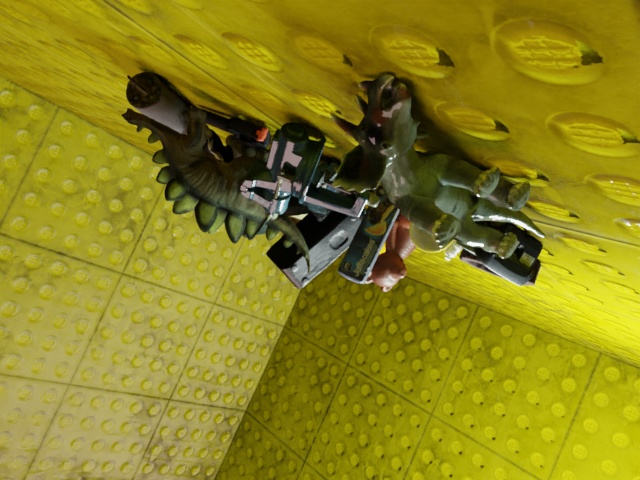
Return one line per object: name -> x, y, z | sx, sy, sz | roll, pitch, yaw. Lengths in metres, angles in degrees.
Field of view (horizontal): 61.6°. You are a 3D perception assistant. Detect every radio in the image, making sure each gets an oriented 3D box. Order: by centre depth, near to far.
radio -> -0.002, -0.004, 1.204 | 0.073, 0.229, 0.131 | 49, 178, -30

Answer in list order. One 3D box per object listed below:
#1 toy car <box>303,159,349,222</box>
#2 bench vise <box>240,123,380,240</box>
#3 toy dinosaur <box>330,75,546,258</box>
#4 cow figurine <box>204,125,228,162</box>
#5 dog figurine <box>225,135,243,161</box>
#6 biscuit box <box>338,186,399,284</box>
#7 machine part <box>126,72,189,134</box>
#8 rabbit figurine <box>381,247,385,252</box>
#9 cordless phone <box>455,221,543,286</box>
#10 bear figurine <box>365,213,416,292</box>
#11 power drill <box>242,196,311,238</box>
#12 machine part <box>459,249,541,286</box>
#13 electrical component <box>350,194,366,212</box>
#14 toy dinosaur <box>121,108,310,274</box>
toy car -> 0.001, -0.115, 1.112 | 0.103, 0.109, 0.161 | 42, 172, 14
bench vise -> -0.017, -0.092, 0.957 | 0.241, 0.223, 0.129 | 20, -143, -2
toy dinosaur -> 0.158, -0.066, 0.714 | 0.192, 0.131, 0.404 | 37, -171, 37
cow figurine -> -0.232, -0.167, 1.199 | 0.098, 0.068, 0.167 | 33, 152, 40
dog figurine -> -0.128, -0.176, 1.294 | 0.190, 0.172, 0.121 | -12, -173, -35
biscuit box -> 0.107, -0.008, 1.117 | 0.059, 0.202, 0.062 | 25, 176, 9
machine part -> -0.322, -0.273, 1.103 | 0.079, 0.079, 0.243 | 24, 176, 12
rabbit figurine -> 0.178, -0.027, 1.359 | 0.173, 0.122, 0.162 | 4, 156, 36
cordless phone -> 0.309, 0.008, 1.024 | 0.146, 0.088, 0.184 | 26, 180, -30
bear figurine -> 0.186, 0.029, 1.212 | 0.120, 0.196, 0.132 | 31, 172, -37
power drill -> -0.140, -0.066, 1.221 | 0.232, 0.086, 0.207 | -8, 164, -16
machine part -> 0.397, 0.047, 1.188 | 0.179, 0.056, 0.179 | 23, 177, 1
electrical component -> 0.052, -0.068, 1.322 | 0.134, 0.115, 0.058 | 23, 180, 29
toy dinosaur -> -0.181, -0.103, 1.056 | 0.471, 0.198, 0.105 | 31, 176, -15
